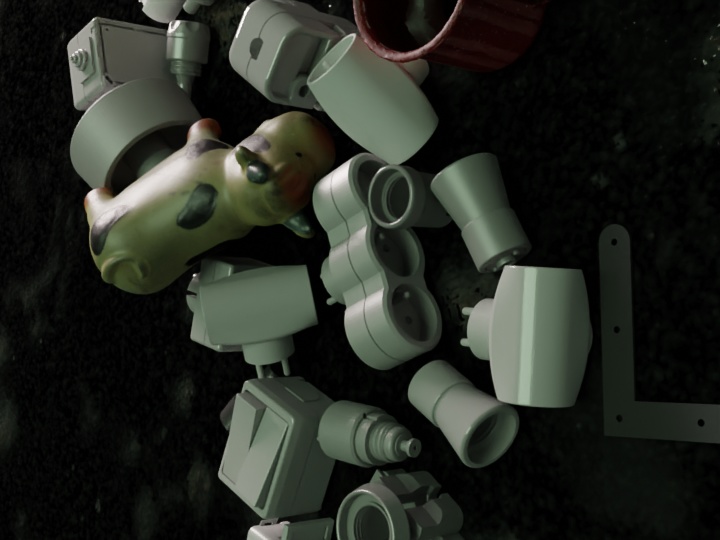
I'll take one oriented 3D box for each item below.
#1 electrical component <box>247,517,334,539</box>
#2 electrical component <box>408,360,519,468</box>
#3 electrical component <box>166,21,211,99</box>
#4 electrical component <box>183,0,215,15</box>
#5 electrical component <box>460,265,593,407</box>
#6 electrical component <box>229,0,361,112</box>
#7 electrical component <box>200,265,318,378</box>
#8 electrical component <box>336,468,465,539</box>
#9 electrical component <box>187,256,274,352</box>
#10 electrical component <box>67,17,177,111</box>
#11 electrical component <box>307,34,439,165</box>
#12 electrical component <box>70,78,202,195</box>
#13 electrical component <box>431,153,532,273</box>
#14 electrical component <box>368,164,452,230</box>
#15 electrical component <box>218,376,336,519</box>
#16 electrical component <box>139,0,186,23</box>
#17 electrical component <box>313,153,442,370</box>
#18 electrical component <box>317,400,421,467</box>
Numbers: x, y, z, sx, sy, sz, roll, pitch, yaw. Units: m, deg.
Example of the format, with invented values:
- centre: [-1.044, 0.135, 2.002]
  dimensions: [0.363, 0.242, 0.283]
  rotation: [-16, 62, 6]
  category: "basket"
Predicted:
- centre: [-0.051, 0.211, 0.763]
  dimensions: [0.064, 0.042, 0.081]
  rotation: [20, 102, 46]
  category: "electrical component"
- centre: [0.060, 0.084, 0.656]
  dimensions: [0.065, 0.044, 0.044]
  rotation: [40, 116, 45]
  category: "electrical component"
- centre: [-0.141, -0.171, 0.878]
  dimensions: [0.035, 0.035, 0.061]
  rotation: [15, 102, 45]
  category: "electrical component"
- centre: [-0.122, -0.229, 0.860]
  dimensions: [0.061, 0.035, 0.035]
  rotation: [-43, 59, 38]
  category: "electrical component"
- centre: [0.090, 0.036, 0.623]
  dimensions: [0.079, 0.044, 0.077]
  rotation: [4, 91, 46]
  category: "electrical component"
- centre: [-0.036, -0.144, 0.723]
  dimensions: [0.059, 0.095, 0.053]
  rotation: [44, 119, 38]
  category: "electrical component"
- centre: [-0.068, 0.041, 0.766]
  dimensions: [0.043, 0.077, 0.079]
  rotation: [-110, 9, -71]
  category: "electrical component"
- centre: [0.023, 0.161, 0.678]
  dimensions: [0.078, 0.057, 0.058]
  rotation: [45, 119, 37]
  category: "electrical component"
- centre: [-0.107, 0.022, 0.825]
  dimensions: [0.077, 0.047, 0.065]
  rotation: [17, 100, 45]
  category: "electrical component"
- centre: [-0.201, -0.165, 0.894]
  dimensions: [0.061, 0.096, 0.061]
  rotation: [-23, 72, 46]
  category: "electrical component"
- centre: [0.018, -0.121, 0.689]
  dimensions: [0.079, 0.077, 0.043]
  rotation: [-55, 21, -19]
  category: "electrical component"
- centre: [-0.166, -0.090, 0.851]
  dimensions: [0.060, 0.108, 0.108]
  rotation: [49, 122, 28]
  category: "electrical component"
- centre: [0.075, -0.031, 0.644]
  dimensions: [0.044, 0.044, 0.065]
  rotation: [-38, 67, 38]
  category: "electrical component"
- centre: [0.035, -0.045, 0.682]
  dimensions: [0.040, 0.046, 0.040]
  rotation: [-2, 87, 46]
  category: "electrical component"
- centre: [-0.059, 0.130, 0.761]
  dimensions: [0.062, 0.061, 0.096]
  rotation: [31, 110, 42]
  category: "electrical component"
- centre: [-0.160, -0.234, 0.896]
  dimensions: [0.046, 0.040, 0.040]
  rotation: [-47, 57, 41]
  category: "electrical component"
- centre: [0.000, 0.000, 0.711]
  dimensions: [0.074, 0.052, 0.138]
  rotation: [-30, 68, 41]
  category: "electrical component"
- centre: [0.008, 0.110, 0.708]
  dimensions: [0.078, 0.040, 0.040]
  rotation: [5, 92, 46]
  category: "electrical component"
